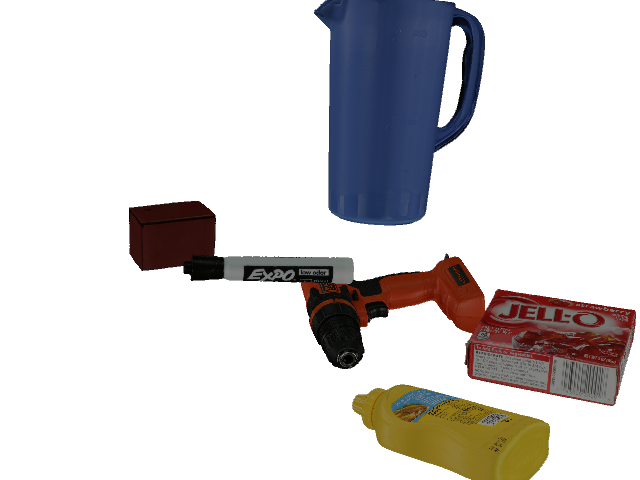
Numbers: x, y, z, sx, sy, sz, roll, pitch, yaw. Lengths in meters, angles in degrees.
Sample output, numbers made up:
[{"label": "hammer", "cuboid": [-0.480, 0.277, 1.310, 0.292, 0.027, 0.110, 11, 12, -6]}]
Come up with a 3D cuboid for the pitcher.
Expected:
[{"label": "pitcher", "cuboid": [0.080, -0.143, 1.150, 0.149, 0.243, 0.144, 10, 14, 29]}]

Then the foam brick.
[{"label": "foam brick", "cuboid": [-0.151, -0.006, 1.082, 0.078, 0.051, 0.053, -7, 22, -22]}]

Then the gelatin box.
[{"label": "gelatin box", "cuboid": [0.139, 0.062, 0.644, 0.089, 0.030, 0.073, 9, 26, 21]}]

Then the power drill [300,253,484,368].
[{"label": "power drill", "cuboid": [0.079, 0.073, 1.158, 0.187, 0.057, 0.184, -4, 28, -9]}]

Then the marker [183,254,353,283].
[{"label": "marker", "cuboid": [-0.037, 0.020, 0.761, 0.121, 0.020, 0.020, 2, 0, -9]}]

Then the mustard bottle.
[{"label": "mustard bottle", "cuboid": [0.110, 0.176, 1.001, 0.192, 0.058, 0.096, 12, 19, 38]}]
